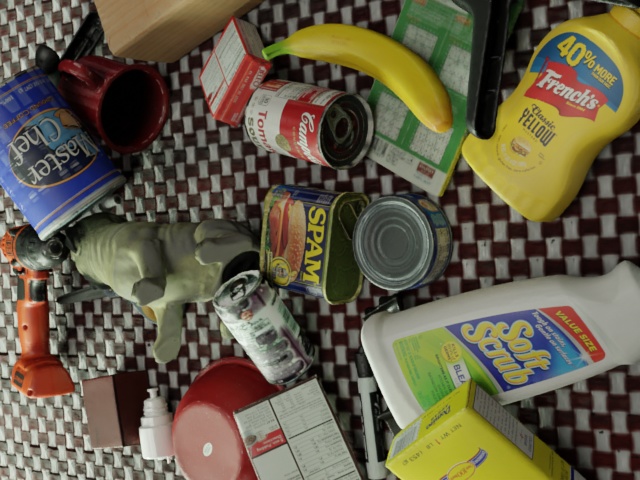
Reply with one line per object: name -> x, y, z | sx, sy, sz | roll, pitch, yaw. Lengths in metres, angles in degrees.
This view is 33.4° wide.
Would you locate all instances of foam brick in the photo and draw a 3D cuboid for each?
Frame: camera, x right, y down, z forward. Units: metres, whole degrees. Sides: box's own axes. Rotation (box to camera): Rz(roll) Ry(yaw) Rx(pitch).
foam brick -> -0.216, 0.182, 1.147 | 0.053, 0.051, 0.078 | -12, 86, 37

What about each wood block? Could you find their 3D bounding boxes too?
wood block -> -0.114, -0.258, 1.018 | 0.206, 0.090, 0.091 | -26, 78, 35

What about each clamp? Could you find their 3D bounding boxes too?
clamp -> -0.289, -0.162, 1.141 | 0.039, 0.120, 0.172 | 34, 118, 6
clamp -> 0.140, -0.193, 0.838 | 0.165, 0.036, 0.210 | -48, 49, 29

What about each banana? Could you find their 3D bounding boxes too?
banana -> 0.045, -0.147, 0.916 | 0.198, 0.037, 0.069 | 26, 72, 31

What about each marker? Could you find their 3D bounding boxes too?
marker -> 0.046, 0.157, 0.975 | 0.020, 0.020, 0.121 | -7, 89, 36

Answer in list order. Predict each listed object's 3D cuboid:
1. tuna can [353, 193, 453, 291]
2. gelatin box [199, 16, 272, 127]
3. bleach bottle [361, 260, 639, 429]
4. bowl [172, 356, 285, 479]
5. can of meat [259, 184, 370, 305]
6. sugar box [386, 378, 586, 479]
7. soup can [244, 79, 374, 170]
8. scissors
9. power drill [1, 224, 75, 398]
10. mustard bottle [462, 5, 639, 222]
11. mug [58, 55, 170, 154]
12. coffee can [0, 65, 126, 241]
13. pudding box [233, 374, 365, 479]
tuna can -> 0.071, 0.002, 0.936 | 0.086, 0.033, 0.086 | 3, 95, 35
gelatin box -> -0.081, -0.160, 1.014 | 0.073, 0.030, 0.089 | -58, 31, 25
bleach bottle -> 0.165, 0.069, 0.838 | 0.251, 0.068, 0.102 | -22, 94, 22
bowl -> -0.095, 0.200, 1.060 | 0.162, 0.055, 0.162 | 4, 97, 36
can of meat -> -0.006, 0.001, 0.980 | 0.084, 0.057, 0.102 | 11, 99, 38
sugar box -> 0.147, 0.197, 0.839 | 0.176, 0.048, 0.093 | 42, 121, -8
soup can -> -0.011, -0.105, 0.959 | 0.102, 0.068, 0.068 | 18, 104, 43
scissors -> -0.213, 0.068, 1.157 | 0.202, 0.016, 0.096 | -31, 74, 33
power drill -> -0.305, 0.074, 1.166 | 0.185, 0.057, 0.188 | -177, 84, -65
mustard bottle -> 0.199, -0.112, 0.821 | 0.096, 0.058, 0.192 | 50, 119, 27
mug -> -0.222, -0.148, 1.091 | 0.082, 0.117, 0.093 | 23, 81, 37
coffee can -> -0.274, -0.085, 1.050 | 0.103, 0.102, 0.140 | -33, 96, 33
pudding box -> -0.020, 0.194, 0.989 | 0.090, 0.039, 0.113 | -24, 79, -4
